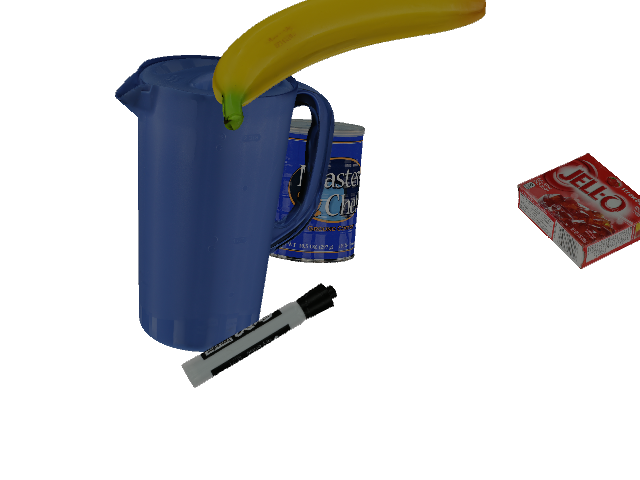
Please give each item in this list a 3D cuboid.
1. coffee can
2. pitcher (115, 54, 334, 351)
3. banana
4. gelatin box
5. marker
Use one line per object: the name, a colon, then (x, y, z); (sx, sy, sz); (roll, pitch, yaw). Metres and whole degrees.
coffee can: (-0.009, -0.055, 1.145); (0.103, 0.140, 0.103); (4, 11, -1)
pitcher: (-0.087, -0.032, 0.924); (0.149, 0.243, 0.144); (15, 24, 19)
banana: (0.008, -0.120, 0.643); (0.197, 0.070, 0.037); (-29, -29, -24)
gelatin box: (0.214, -0.026, 0.865); (0.073, 0.030, 0.089); (-24, 47, -16)
marker: (-0.041, 0.066, 0.756); (0.121, 0.020, 0.020); (-30, 6, -10)
